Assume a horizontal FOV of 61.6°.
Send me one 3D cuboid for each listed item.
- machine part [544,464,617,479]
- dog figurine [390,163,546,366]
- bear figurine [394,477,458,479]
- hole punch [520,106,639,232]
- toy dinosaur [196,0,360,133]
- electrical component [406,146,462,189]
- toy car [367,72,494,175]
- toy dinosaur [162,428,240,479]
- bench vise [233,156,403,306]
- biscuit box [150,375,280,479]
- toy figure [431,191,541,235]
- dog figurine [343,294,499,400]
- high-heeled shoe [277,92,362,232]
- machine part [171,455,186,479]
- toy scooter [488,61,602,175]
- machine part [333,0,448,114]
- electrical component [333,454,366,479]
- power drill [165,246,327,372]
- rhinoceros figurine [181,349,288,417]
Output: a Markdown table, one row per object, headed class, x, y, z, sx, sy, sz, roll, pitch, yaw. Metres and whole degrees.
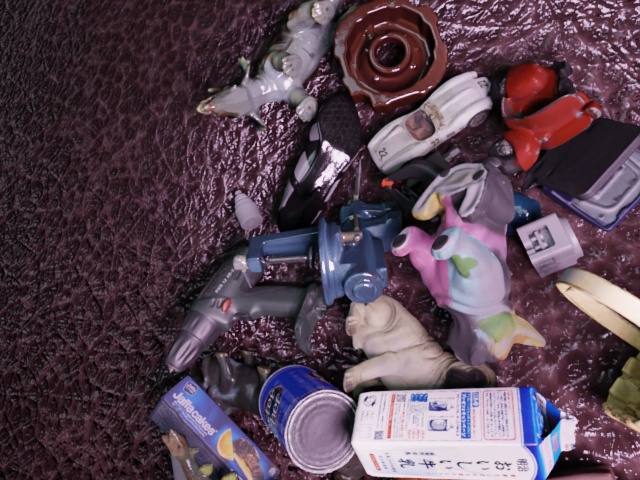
| class | x | y | z | sx | sy | sz | roll | pitch | yaw |
| --- | --- | --- | --- | --- | --- | --- | --- | --- | --- |
| machine part | 0.277 | 0.355 | 0.572 | 0.202 | 0.087 | 0.201 | -21 | 67 | 21 |
| dog figurine | 0.195 | 0.039 | 0.644 | 0.109 | 0.219 | 0.191 | 0 | 48 | 55 |
| bear figurine | 0.107 | 0.352 | 0.666 | 0.120 | 0.131 | 0.196 | 25 | 71 | 31 |
| hole punch | 0.345 | -0.085 | 0.672 | 0.142 | 0.092 | 0.116 | -52 | 28 | 9 |
| toy dinosaur | -0.039 | -0.333 | 0.929 | 0.405 | 0.131 | 0.192 | -53 | 41 | -8 |
| electrical component | 0.176 | -0.095 | 0.794 | 0.094 | 0.021 | 0.063 | -34 | 63 | 16 |
| toy car | 0.165 | -0.172 | 0.802 | 0.202 | 0.056 | 0.073 | -34 | 62 | 17 |
| toy dinosaur | -0.075 | 0.447 | 0.682 | 0.199 | 0.105 | 0.471 | -29 | 85 | 12 |
| bench vise | 0.000 | 0.006 | 0.757 | 0.241 | 0.128 | 0.224 | -6 | 45 | 4 |
| biscuit box | -0.155 | 0.297 | 0.788 | 0.203 | 0.059 | 0.062 | 44 | 126 | 6 |
| toy figure | 0.217 | -0.042 | 0.737 | 0.155 | 0.057 | 0.064 | 14 | 77 | 36 |
| dog figurine | 0.136 | 0.141 | 0.717 | 0.191 | 0.121 | 0.172 | -2 | 77 | 13 |
| high-heeled shoe | -0.005 | -0.124 | 0.895 | 0.145 | 0.086 | 0.249 | -42 | 24 | 56 |
| machine part | -0.183 | 0.371 | 0.825 | 0.079 | 0.079 | 0.243 | -27 | 65 | 20 |
| toy scooter | 0.289 | -0.171 | 0.691 | 0.135 | 0.075 | 0.184 | -20 | 44 | 43 |
| machine part | 0.108 | -0.284 | 0.831 | 0.179 | 0.056 | 0.179 | 0 | 87 | 7 |
| electrical component | 0.056 | 0.297 | 0.723 | 0.102 | 0.078 | 0.045 | -39 | 36 | 7 |
| power drill | -0.102 | 0.118 | 0.821 | 0.208 | 0.085 | 0.232 | 3 | 50 | 27 |
| rhinoceros figurine | -0.134 | 0.230 | 0.846 | 0.191 | 0.073 | 0.112 | 3 | 88 | 28 |
